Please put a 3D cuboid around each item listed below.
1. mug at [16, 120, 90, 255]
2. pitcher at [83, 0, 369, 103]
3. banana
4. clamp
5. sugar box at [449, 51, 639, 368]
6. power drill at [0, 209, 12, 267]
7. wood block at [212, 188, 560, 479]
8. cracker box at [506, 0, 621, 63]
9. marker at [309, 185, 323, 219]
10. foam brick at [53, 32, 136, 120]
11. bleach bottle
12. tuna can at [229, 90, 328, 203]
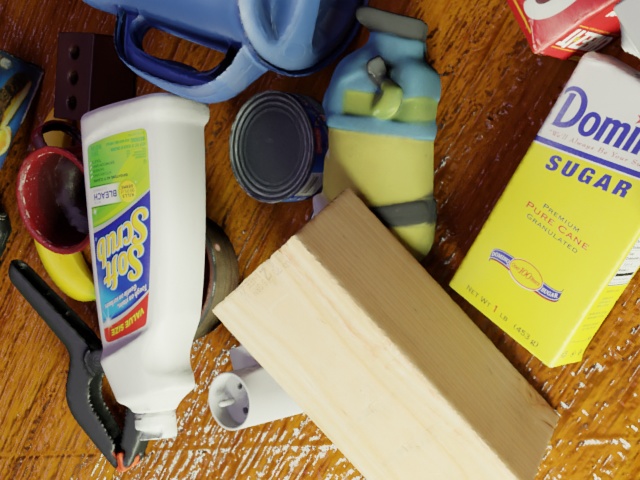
[{"bbox_3d":[-0.206,-0.052,0.922,0.093,0.081,0.117,-35,84,33],"label":"mug"},{"bbox_3d":[-0.095,-0.202,0.805,0.243,0.149,0.145,21,123,40],"label":"pitcher"},{"bbox_3d":[-0.239,-0.025,0.995,0.070,0.037,0.198,-18,82,11],"label":"banana"},{"bbox_3d":[-0.198,0.100,0.948,0.165,0.036,0.210,-3,94,21],"label":"clamp"},{"bbox_3d":[0.162,-0.018,0.662,0.093,0.048,0.176,40,117,31],"label":"sugar box"},{"bbox_3d":[-0.404,0.008,1.114,0.188,0.057,0.185,41,111,31],"label":"power drill"},{"bbox_3d":[0.044,0.080,0.686,0.206,0.090,0.090,47,123,-1],"label":"wood block"},{"bbox_3d":[0.185,-0.230,0.616,0.214,0.071,0.164,-34,71,35],"label":"cracker box"},{"bbox_3d":[-0.005,0.001,0.815,0.020,0.020,0.121,35,113,32],"label":"marker"},{"bbox_3d":[-0.199,-0.142,0.944,0.053,0.051,0.078,10,98,39],"label":"foam brick"},{"bbox_3d":[-0.126,0.023,0.805,0.103,0.067,0.251,-9,83,36],"label":"bleach bottle"},{"bbox_3d":[-0.028,-0.071,0.820,0.086,0.033,0.086,2,94,39],"label":"tuna can"}]
